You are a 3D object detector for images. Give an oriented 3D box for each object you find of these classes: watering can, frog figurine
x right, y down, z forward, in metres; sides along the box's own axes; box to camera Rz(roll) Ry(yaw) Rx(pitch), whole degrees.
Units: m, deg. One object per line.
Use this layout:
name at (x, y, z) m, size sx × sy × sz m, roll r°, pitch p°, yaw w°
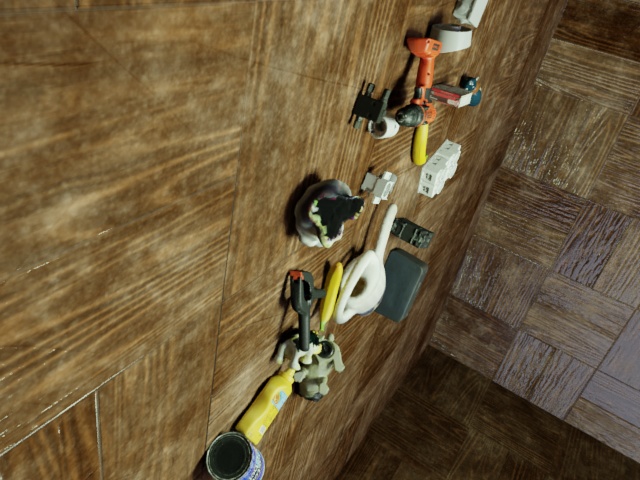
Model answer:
watering can at (0.138, 0.081, 1.417) m, size 0.351 × 0.105 × 0.221 m, roll -60°, pitch 159°, yaw -11°
frog figurine at (0.003, -0.051, 1.014) m, size 0.138 × 0.122 × 0.159 m, roll -69°, pitch -166°, yaw -5°
